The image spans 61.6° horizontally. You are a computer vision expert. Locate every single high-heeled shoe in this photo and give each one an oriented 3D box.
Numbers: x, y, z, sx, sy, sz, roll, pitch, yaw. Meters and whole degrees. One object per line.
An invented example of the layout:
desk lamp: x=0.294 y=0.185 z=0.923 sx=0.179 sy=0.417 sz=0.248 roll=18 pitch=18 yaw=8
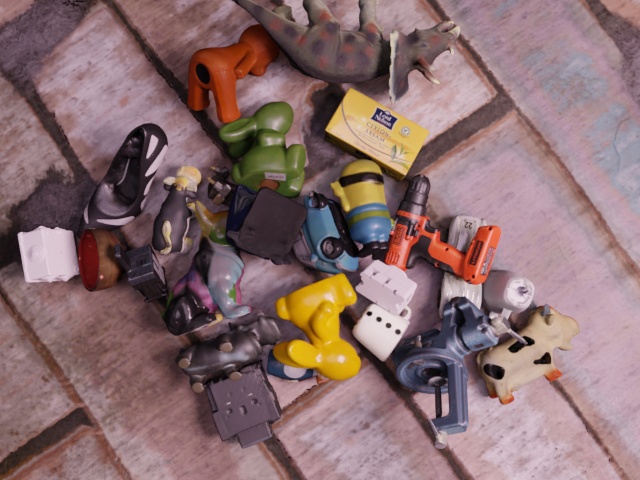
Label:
high-heeled shoe: x=-0.357 y=-0.098 z=0.947 sx=0.086 sy=0.145 sz=0.248 roll=40 pitch=84 yaw=4

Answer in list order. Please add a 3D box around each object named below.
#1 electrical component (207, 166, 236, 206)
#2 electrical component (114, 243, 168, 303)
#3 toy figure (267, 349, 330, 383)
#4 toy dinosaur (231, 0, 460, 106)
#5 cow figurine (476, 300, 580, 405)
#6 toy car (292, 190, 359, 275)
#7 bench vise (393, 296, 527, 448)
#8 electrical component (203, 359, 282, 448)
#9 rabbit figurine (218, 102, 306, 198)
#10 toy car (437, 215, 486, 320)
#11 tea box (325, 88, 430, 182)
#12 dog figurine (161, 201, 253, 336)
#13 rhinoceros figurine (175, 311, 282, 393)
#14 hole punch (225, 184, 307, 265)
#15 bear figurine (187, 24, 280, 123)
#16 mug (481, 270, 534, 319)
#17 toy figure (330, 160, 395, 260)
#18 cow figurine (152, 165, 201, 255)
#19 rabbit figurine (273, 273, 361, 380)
electrical component: x=-0.173 y=-0.094 z=0.973 sx=0.078 sy=0.102 sz=0.045 roll=23 pitch=114 yaw=-16
electrical component: x=-0.312 y=0.047 z=0.940 sx=0.048 sy=0.119 sz=0.075 roll=-19 pitch=46 yaw=-5
toy figure: x=-0.017 y=0.227 z=0.967 sx=0.155 sy=0.058 sz=0.064 roll=6 pitch=123 yaw=-2
toy dinosaur: x=0.030 y=-0.334 z=0.935 sx=0.405 sy=0.131 sz=0.192 roll=-2 pitch=65 yaw=-12
cow figurine: x=0.371 y=0.192 z=0.960 sx=0.195 sy=0.085 sz=0.127 roll=-28 pitch=92 yaw=-2
toy car: x=-0.002 y=-0.003 z=0.965 sx=0.103 sy=0.109 sz=0.161 roll=-27 pitch=76 yaw=18
bench vise: x=0.216 y=0.217 z=0.880 sx=0.224 sy=0.241 sz=0.128 roll=-19 pitch=127 yaw=28
electrical component: x=-0.133 y=0.295 z=0.959 sx=0.115 sy=0.058 sz=0.134 roll=-23 pitch=85 yaw=0
rabbit figurine: x=-0.098 y=-0.174 z=0.988 sx=0.159 sy=0.121 sz=0.170 roll=0 pitch=67 yaw=7
toy car: x=0.261 y=0.055 z=0.981 sx=0.074 sy=0.056 sz=0.201 roll=8 pitch=85 yaw=0
tea box: x=0.103 y=-0.193 z=0.996 sx=0.170 sy=0.068 sz=0.098 roll=28 pitch=85 yaw=3
dog figurine: x=-0.205 y=0.045 z=0.958 sx=0.192 sy=0.108 sz=0.219 roll=-17 pitch=81 yaw=1
rhinoceros figurine: x=-0.158 y=0.193 z=0.944 sx=0.190 sy=0.112 sz=0.073 roll=-24 pitch=102 yaw=3
hole punch: x=-0.102 y=-0.030 z=0.928 sx=0.142 sy=0.092 sz=0.115 roll=27 pitch=87 yaw=-40
bear figurine: x=-0.146 y=-0.317 z=0.990 sx=0.120 sy=0.131 sz=0.196 roll=26 pitch=44 yaw=26
mug: x=0.329 y=0.102 z=0.952 sx=0.081 sy=0.107 sz=0.109 roll=26 pitch=83 yaw=3
toy figure: x=0.085 y=-0.058 z=0.963 sx=0.089 sy=0.082 sz=0.180 roll=-25 pitch=64 yaw=24
cow figurine: x=-0.260 y=-0.056 z=0.966 sx=0.068 sy=0.098 sz=0.167 roll=11 pitch=90 yaw=-1
rabbit figurine: x=0.005 y=0.160 z=0.911 sx=0.162 sy=0.122 sz=0.173 roll=-22 pitch=85 yaw=-29
